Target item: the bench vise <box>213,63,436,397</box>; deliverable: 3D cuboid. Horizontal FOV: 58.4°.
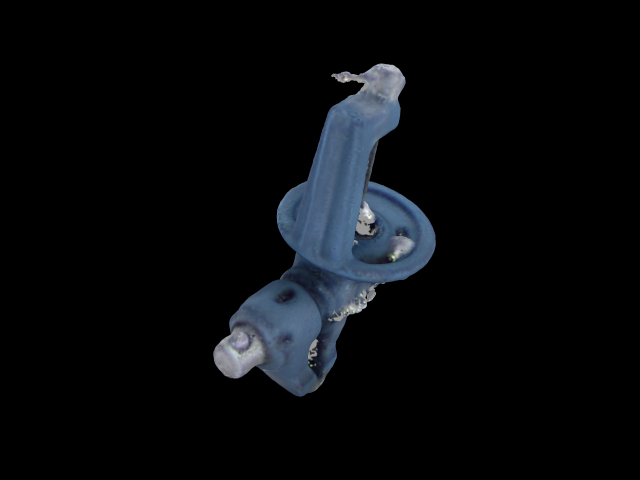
[{"bbox_3d":[0.015,0.005,0.397,0.121,0.220,0.207,16,54,13],"label":"bench vise"}]
